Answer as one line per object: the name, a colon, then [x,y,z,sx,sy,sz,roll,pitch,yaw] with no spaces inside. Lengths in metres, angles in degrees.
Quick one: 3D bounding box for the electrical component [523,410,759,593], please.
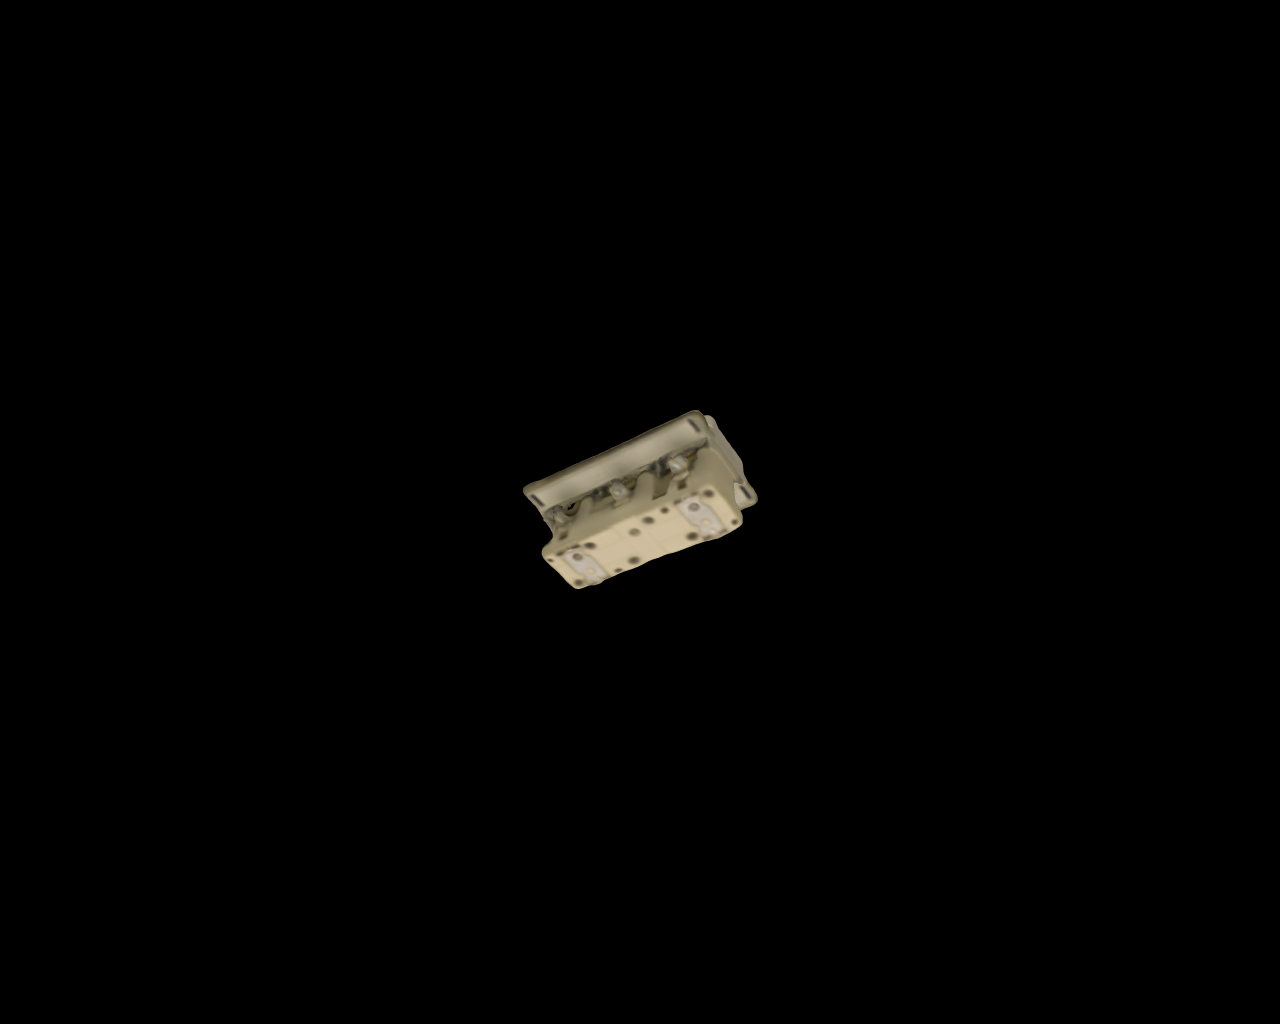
electrical component: [0.001,-0.003,0.650,0.121,0.063,0.078,-22,-49,21]
